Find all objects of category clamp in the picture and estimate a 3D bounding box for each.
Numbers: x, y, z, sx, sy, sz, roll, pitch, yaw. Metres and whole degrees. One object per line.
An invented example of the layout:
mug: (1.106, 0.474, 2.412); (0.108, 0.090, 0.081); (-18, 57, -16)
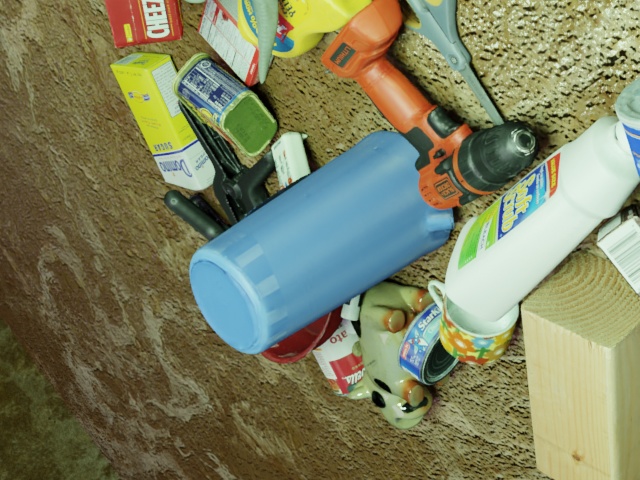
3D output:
clamp: (-0.091, -0.070, 1.287); (0.165, 0.036, 0.210); (29, 147, 37)
clamp: (-0.132, -0.007, 1.384); (0.171, 0.039, 0.120); (42, -169, 16)

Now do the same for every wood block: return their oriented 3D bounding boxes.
wood block: (0.242, 0.126, 0.927); (0.091, 0.090, 0.206); (27, 143, 40)

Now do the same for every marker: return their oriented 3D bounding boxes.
marker: (0.044, 0.025, 1.131); (0.020, 0.020, 0.121); (19, 98, 49)

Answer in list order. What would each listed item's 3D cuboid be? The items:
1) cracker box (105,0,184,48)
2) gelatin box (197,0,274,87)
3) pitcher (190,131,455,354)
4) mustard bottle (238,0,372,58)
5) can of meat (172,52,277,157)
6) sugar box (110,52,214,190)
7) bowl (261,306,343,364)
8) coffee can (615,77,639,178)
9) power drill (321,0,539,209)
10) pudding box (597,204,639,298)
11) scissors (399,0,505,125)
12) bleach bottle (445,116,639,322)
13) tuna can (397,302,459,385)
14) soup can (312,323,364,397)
cracker box: (-0.166, -0.306, 0.978); (0.213, 0.072, 0.164); (-98, 1, -45)
gelatin box: (-0.086, -0.215, 1.118); (0.089, 0.030, 0.073); (49, 154, 8)
pitcher: (-0.007, 0.001, 1.008); (0.145, 0.242, 0.149); (54, 148, 7)
mustard bottle: (-0.029, -0.221, 0.988); (0.096, 0.058, 0.192); (60, 153, -7)
can of meat: (-0.101, -0.145, 1.161); (0.084, 0.057, 0.102); (40, 176, 29)
sugar box: (-0.193, -0.149, 1.349); (0.093, 0.048, 0.176); (16, 134, 50)
bowl: (-0.017, 0.060, 1.197); (0.162, 0.055, 0.162); (-15, 71, 47)
coffee can: (0.261, -0.040, 0.688); (0.103, 0.102, 0.140); (10, 130, 54)
power drill: (0.090, -0.114, 0.899); (0.187, 0.057, 0.185); (52, 161, -2)
pudding box: (0.255, 0.030, 0.798); (0.113, 0.039, 0.090); (54, -164, 3)
scissors: (0.115, -0.165, 0.871); (0.202, 0.016, 0.096); (49, 153, 9)
bleach bottle: (0.187, -0.028, 0.846); (0.068, 0.102, 0.251); (29, 145, -5)
tuna can: (0.120, 0.106, 1.102); (0.034, 0.086, 0.086); (34, 147, 32)
soup can: (0.026, 0.130, 1.299); (0.069, 0.068, 0.102); (3, 124, 57)
